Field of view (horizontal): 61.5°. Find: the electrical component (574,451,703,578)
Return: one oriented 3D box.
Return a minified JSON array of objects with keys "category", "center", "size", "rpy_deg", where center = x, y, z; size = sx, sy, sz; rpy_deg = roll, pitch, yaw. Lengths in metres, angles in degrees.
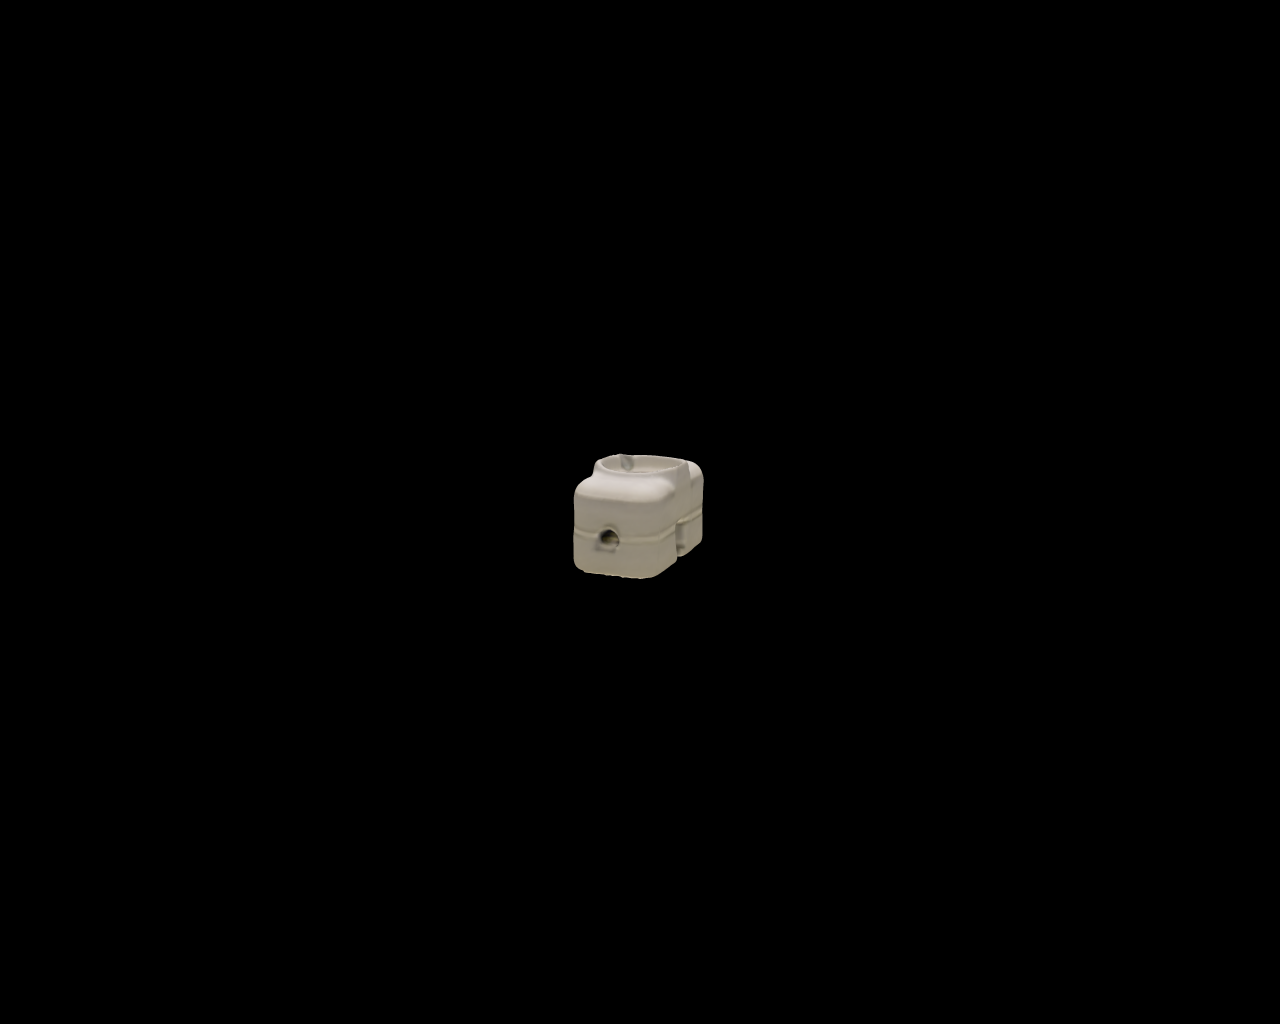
[{"category":"electrical component","center":[0.001,-0.003,0.650],"size":[0.054,0.059,0.095],"rpy_deg":[6,15,23]}]
